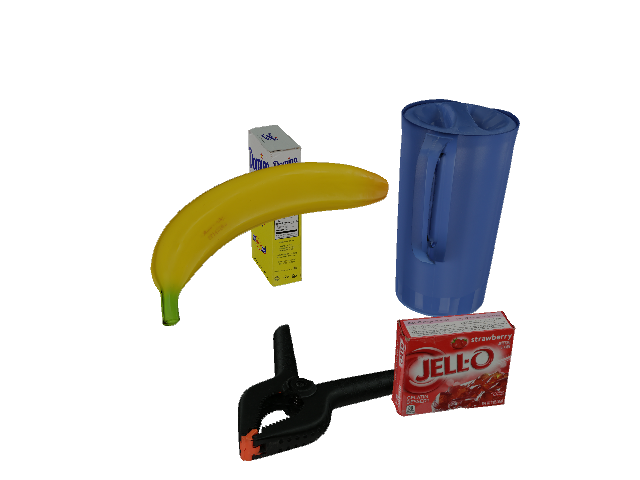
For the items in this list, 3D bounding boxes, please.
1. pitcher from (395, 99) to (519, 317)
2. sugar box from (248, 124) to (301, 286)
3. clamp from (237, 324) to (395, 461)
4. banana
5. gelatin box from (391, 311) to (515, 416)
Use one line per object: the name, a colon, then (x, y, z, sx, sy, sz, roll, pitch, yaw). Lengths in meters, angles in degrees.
pitcher: (0.146, -0.033, 1.241, 0.149, 0.243, 0.145, -6, 26, -20)
sugar box: (-0.056, -0.043, 1.300, 0.048, 0.176, 0.093, -11, 26, -17)
clamp: (-0.010, 0.160, 1.086, 0.165, 0.036, 0.209, 13, 29, 19)
banana: (-0.045, -0.014, 0.738, 0.197, 0.069, 0.037, -32, -6, -24)
gelatin box: (0.102, 0.096, 0.829, 0.089, 0.073, 0.030, -4, 29, -12)
